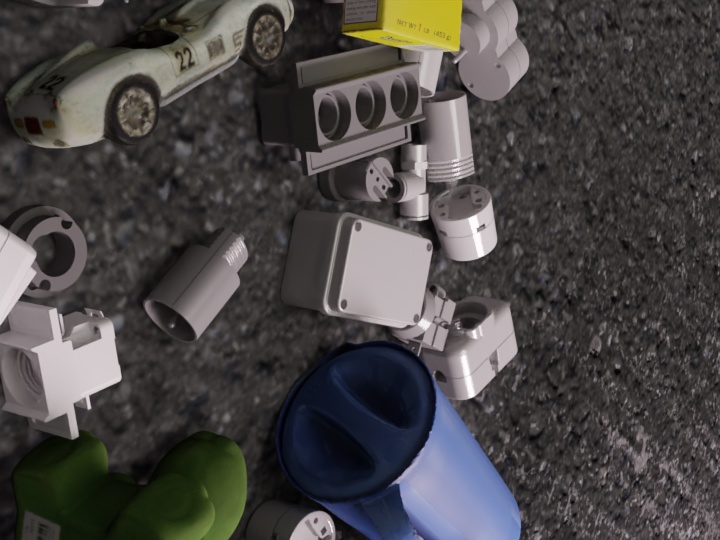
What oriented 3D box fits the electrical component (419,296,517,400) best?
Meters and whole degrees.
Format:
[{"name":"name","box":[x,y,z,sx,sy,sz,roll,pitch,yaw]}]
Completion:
[{"name":"electrical component","box":[0.097,0.066,0.977,0.095,0.054,0.059,-38,125,-40]}]

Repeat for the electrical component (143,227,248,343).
[{"name":"electrical component","box":[-0.105,0.005,0.726,0.081,0.043,0.043,-55,134,-29]}]

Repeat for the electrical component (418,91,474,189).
[{"name":"electrical component","box":[0.074,-0.109,0.924,0.043,0.043,0.081,-30,120,-44]}]

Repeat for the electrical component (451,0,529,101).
[{"name":"electrical component","box":[0.097,-0.206,0.927,0.073,0.052,0.138,-48,131,-34]}]

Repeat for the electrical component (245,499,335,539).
[{"name":"electrical component","box":[-0.054,0.205,0.822,0.055,0.047,0.055,-13,106,-49]}]

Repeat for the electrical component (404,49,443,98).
[{"name":"electrical component","box":[0.048,-0.186,0.878,0.043,0.043,0.081,16,84,-51]}]

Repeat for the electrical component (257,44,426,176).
[{"name":"electrical component","box":[-0.014,-0.123,0.798,0.121,0.063,0.078,-25,115,-46]}]

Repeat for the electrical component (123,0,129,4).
[{"name":"electrical component","box":[-0.114,-0.201,0.641,0.061,0.096,0.061,-92,170,-65]}]

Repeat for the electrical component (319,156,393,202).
[{"name":"electrical component","box":[-0.002,-0.072,0.835,0.040,0.046,0.040,-13,106,-49]}]

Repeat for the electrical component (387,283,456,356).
[{"name":"electrical component","box":[0.049,0.039,0.922,0.055,0.048,0.066,32,72,-57]}]

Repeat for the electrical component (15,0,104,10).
[{"name":"electrical component","box":[-0.174,-0.194,0.594,0.050,0.056,0.089,6,92,-51]}]

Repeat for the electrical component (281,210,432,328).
[{"name":"electrical component","box":[0.000,0.000,0.843,0.113,0.057,0.078,13,86,-51]}]

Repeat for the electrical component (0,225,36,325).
[{"name":"electrical component","box":[-0.219,0.005,0.571,0.061,0.062,0.096,43,64,-46]}]

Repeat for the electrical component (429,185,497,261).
[{"name":"electrical component","box":[0.093,-0.041,0.953,0.055,0.055,0.047,-47,134,-35]}]

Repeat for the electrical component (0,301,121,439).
[{"name":"electrical component","box":[-0.180,0.055,0.645,0.064,0.042,0.081,-26,117,-50]}]

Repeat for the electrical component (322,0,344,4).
[{"name":"electrical component","box":[0.005,-0.243,0.809,0.089,0.050,0.055,-54,133,-30]}]
